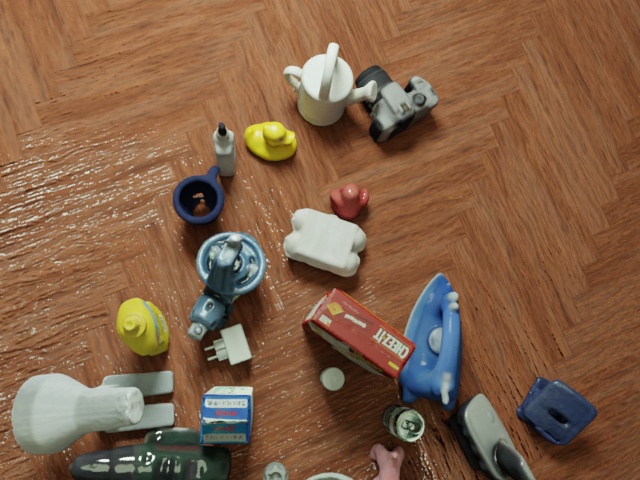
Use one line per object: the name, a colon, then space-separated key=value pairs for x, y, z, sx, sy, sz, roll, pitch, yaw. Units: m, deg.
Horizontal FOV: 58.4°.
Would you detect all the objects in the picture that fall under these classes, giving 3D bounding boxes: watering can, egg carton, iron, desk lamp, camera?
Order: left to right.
desk lamp: x=-0.352 y=0.268 z=0.924 sx=0.203 sy=0.213 sz=0.118 roll=-5 pitch=80 yaw=-8
egg carton: x=0.010 y=0.004 z=1.091 sx=0.150 sy=0.069 sz=0.107 roll=18 pitch=78 yaw=-3
watering can: x=0.020 y=-0.300 z=1.086 sx=0.173 sy=0.194 sz=0.101 roll=-6 pitch=80 yaw=-8
camera: x=0.145 y=-0.292 z=1.147 sx=0.143 sy=0.100 sz=0.137 roll=-33 pitch=85 yaw=-11
iron: x=0.222 y=0.178 z=1.048 sx=0.118 sy=0.141 sz=0.258 roll=10 pitch=78 yaw=-5

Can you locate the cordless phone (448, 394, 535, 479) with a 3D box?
cordless phone: x=0.313 y=0.354 z=1.003 sx=0.094 sy=0.185 sz=0.147 roll=-30 pitch=84 yaw=-11

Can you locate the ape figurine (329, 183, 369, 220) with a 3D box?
ape figurine: x=0.057 y=-0.081 z=1.101 sx=0.078 sy=0.092 sz=0.076 roll=18 pitch=78 yaw=-3

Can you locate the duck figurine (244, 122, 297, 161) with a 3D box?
duck figurine: x=-0.095 y=-0.201 z=1.108 sx=0.104 sy=0.086 sz=0.077 roll=13 pitch=78 yaw=-4

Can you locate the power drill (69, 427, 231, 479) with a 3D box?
power drill: x=-0.257 y=0.354 z=0.922 sx=0.229 sy=0.208 sz=0.075 roll=3 pitch=79 yaw=-6

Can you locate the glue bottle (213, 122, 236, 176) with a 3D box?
glue bottle: x=-0.176 y=-0.176 z=1.049 sx=0.037 sy=0.173 sz=0.078 roll=-3 pitch=80 yaw=-7

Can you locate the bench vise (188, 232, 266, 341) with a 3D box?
bench vise: x=-0.157 y=0.073 z=0.981 sx=0.121 sy=0.219 sz=0.207 roll=8 pitch=78 yaw=-5

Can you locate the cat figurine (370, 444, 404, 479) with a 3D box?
cat figurine: x=0.127 y=0.431 z=1.000 sx=0.067 sy=0.117 sz=0.128 roll=4 pitch=79 yaw=-6

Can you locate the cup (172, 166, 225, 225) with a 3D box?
cup: x=-0.216 y=-0.077 z=1.066 sx=0.091 sy=0.095 sz=0.118 roll=24 pitch=78 yaw=-2

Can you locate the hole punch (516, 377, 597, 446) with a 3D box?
hole punch: x=0.443 y=0.325 z=1.073 sx=0.108 sy=0.091 sz=0.101 roll=38 pitch=77 yaw=1

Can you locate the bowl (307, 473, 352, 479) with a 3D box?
bowl: x=0.011 y=0.489 z=0.998 sx=0.167 sy=0.074 sz=0.167 roll=1 pitch=79 yaw=-7
